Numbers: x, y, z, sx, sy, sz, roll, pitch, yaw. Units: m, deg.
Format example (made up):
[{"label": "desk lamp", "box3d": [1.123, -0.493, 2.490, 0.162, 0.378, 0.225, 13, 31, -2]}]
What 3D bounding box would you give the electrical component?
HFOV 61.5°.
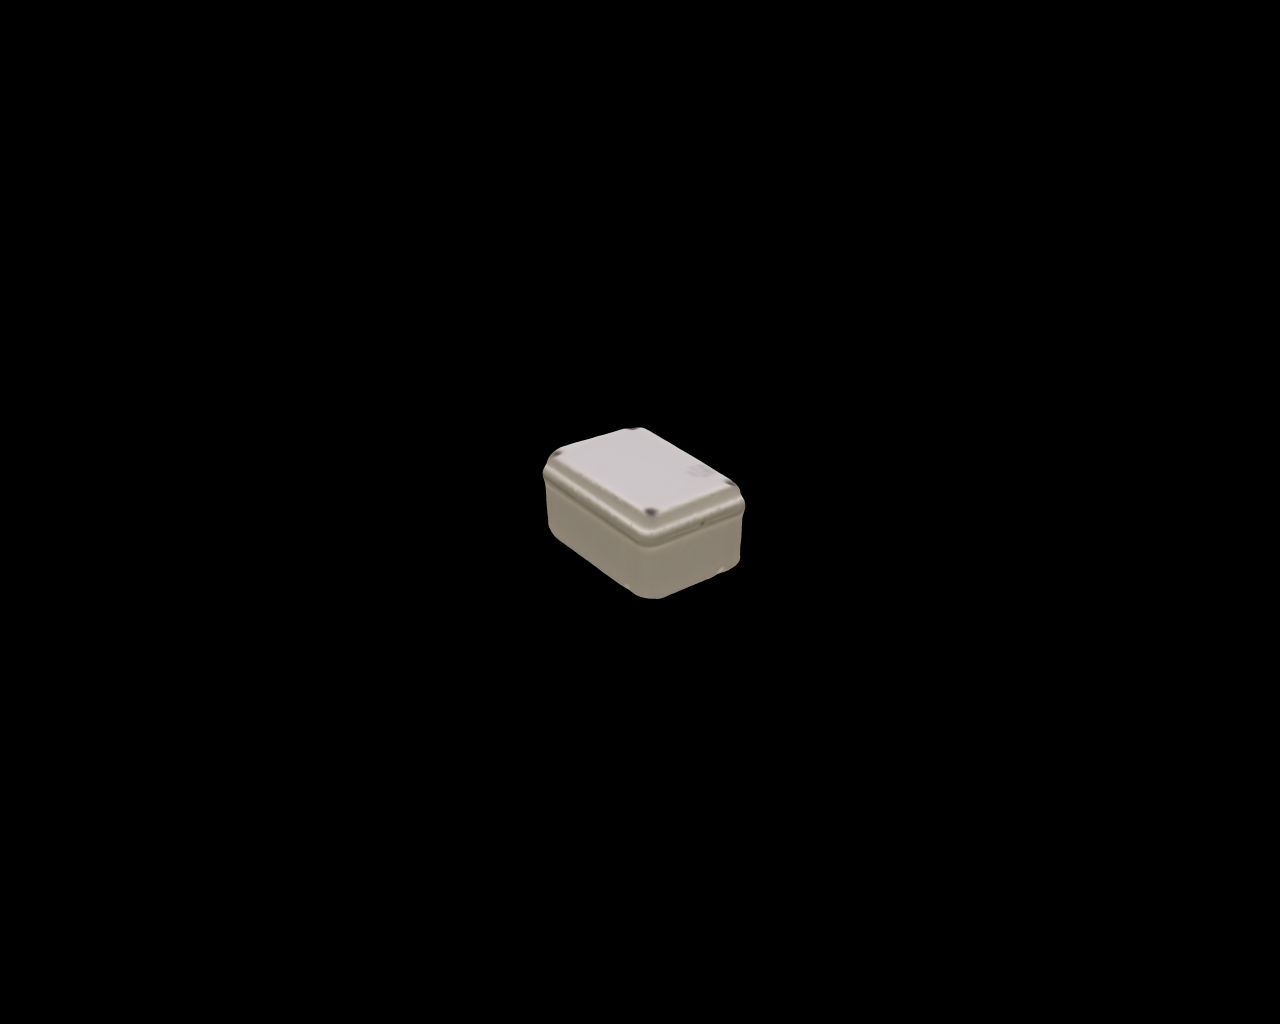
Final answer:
[{"label": "electrical component", "box3d": [0.001, -0.003, 0.650, 0.078, 0.057, 0.113, -20, 35, -31]}]
